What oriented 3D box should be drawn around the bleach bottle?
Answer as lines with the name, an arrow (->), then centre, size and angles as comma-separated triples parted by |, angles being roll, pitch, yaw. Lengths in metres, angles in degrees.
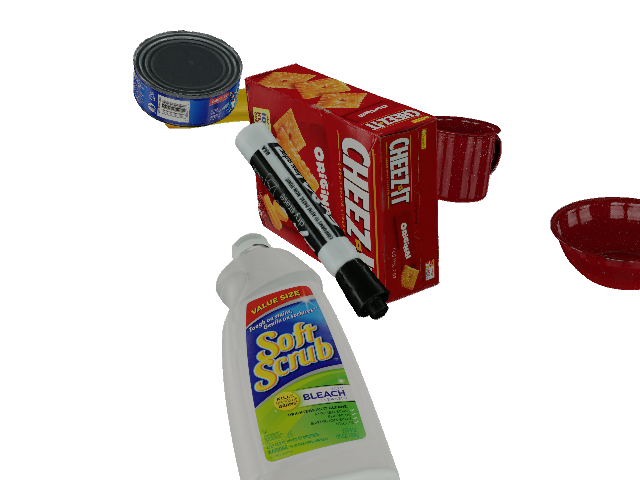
bleach bottle -> -0.029, 0.086, 0.735 | 0.102, 0.068, 0.251 | -10, 42, -12

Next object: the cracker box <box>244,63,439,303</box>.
cracker box -> 0.016, -0.058, 0.993 | 0.072, 0.164, 0.214 | -21, 31, -28

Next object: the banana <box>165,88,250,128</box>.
banana -> -0.077, -0.143, 1.197 | 0.198, 0.037, 0.069 | 9, 44, 19

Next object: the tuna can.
tuna can -> -0.106, -0.129, 0.850 | 0.086, 0.086, 0.034 | 0, -44, -12

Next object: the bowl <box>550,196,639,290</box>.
bowl -> 0.330, 0.009, 1.158 | 0.162, 0.055, 0.162 | -2, 27, 1

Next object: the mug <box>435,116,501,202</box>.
mug -> 0.162, -0.094, 1.220 | 0.117, 0.081, 0.093 | -11, 24, -39

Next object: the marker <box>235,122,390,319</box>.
marker -> -0.004, -0.010, 0.521 | 0.020, 0.121, 0.020 | -29, -26, -16
